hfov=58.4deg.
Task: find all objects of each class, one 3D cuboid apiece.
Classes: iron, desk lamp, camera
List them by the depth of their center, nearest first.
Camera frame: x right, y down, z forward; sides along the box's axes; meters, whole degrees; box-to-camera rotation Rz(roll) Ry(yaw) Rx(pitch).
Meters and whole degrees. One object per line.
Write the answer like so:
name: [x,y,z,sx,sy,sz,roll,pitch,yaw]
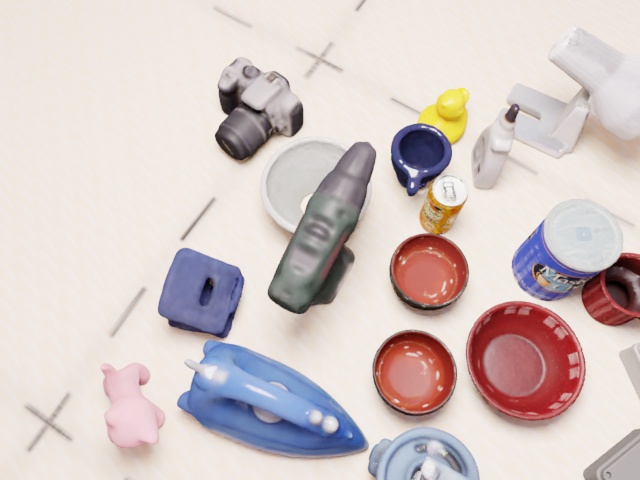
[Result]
iron: [-0.054,0.207,0.724,0.258,0.141,0.119,19,69,7]
desk lamp: [0.397,-0.216,0.864,0.203,0.213,0.118,27,70,10]
camera: [-0.116,-0.207,0.912,0.143,0.101,0.137,36,72,13]

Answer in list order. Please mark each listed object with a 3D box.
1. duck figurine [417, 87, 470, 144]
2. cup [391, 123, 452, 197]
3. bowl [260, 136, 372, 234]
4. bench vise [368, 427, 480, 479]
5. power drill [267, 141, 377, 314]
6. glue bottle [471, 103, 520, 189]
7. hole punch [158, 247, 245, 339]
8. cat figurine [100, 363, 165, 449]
duck figurine: [0.202,-0.204,0.925,0.105,0.086,0.077,-42,74,-16]
cup: [0.147,-0.106,0.879,0.091,0.095,0.118,13,68,4]
bowl: [-0.006,-0.069,0.872,0.167,0.075,0.167,0,68,-1]
bench vise: [0.162,0.284,0.654,0.207,0.220,0.121,12,68,4]
power drill: [0.007,0.003,0.771,0.075,0.208,0.230,25,70,9]
glue bottle: [0.265,-0.147,0.856,0.037,0.173,0.078,3,68,1]
hole punch: [-0.163,0.074,0.803,0.101,0.091,0.109,12,68,4]
cat figurine: [-0.247,0.213,0.731,0.067,0.118,0.127,-27,71,-11]
